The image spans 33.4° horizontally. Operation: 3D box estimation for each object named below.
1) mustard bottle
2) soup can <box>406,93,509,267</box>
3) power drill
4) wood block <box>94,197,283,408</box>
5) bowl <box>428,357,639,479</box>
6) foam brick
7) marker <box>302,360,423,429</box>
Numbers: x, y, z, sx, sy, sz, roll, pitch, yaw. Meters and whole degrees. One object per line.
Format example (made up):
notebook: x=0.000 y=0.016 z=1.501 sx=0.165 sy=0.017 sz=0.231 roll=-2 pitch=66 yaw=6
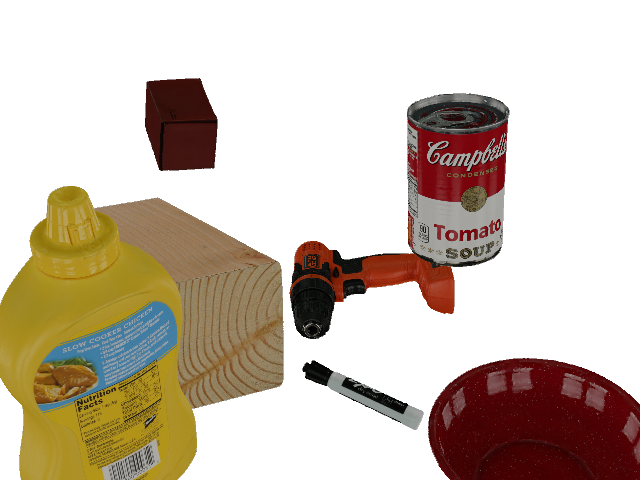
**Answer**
mustard bottle: x=-0.115 y=0.057 z=0.540 sx=0.096 sy=0.192 sz=0.058 roll=-24 pitch=43 yaw=-29
soup can: x=0.093 y=-0.042 z=0.733 sx=0.068 sy=0.102 sz=0.068 roll=-2 pitch=27 yaw=1
power drill: x=0.058 y=0.053 z=1.234 sx=0.187 sy=0.057 sz=0.184 roll=-2 pitch=28 yaw=0
wood block: x=-0.114 y=0.039 z=0.769 sx=0.090 sy=0.090 sz=0.206 roll=-11 pitch=19 yaw=-29
bowl: x=0.157 y=0.157 z=0.767 sx=0.162 sy=0.055 sz=0.162 roll=-1 pitch=35 yaw=1
foam brick: x=-0.128 y=-0.106 z=0.971 sx=0.053 sy=0.051 sz=0.078 roll=-5 pitch=38 yaw=-17
marker: x=0.038 y=0.143 z=0.998 sx=0.121 sy=0.020 sz=0.020 roll=24 pitch=6 yaw=15
